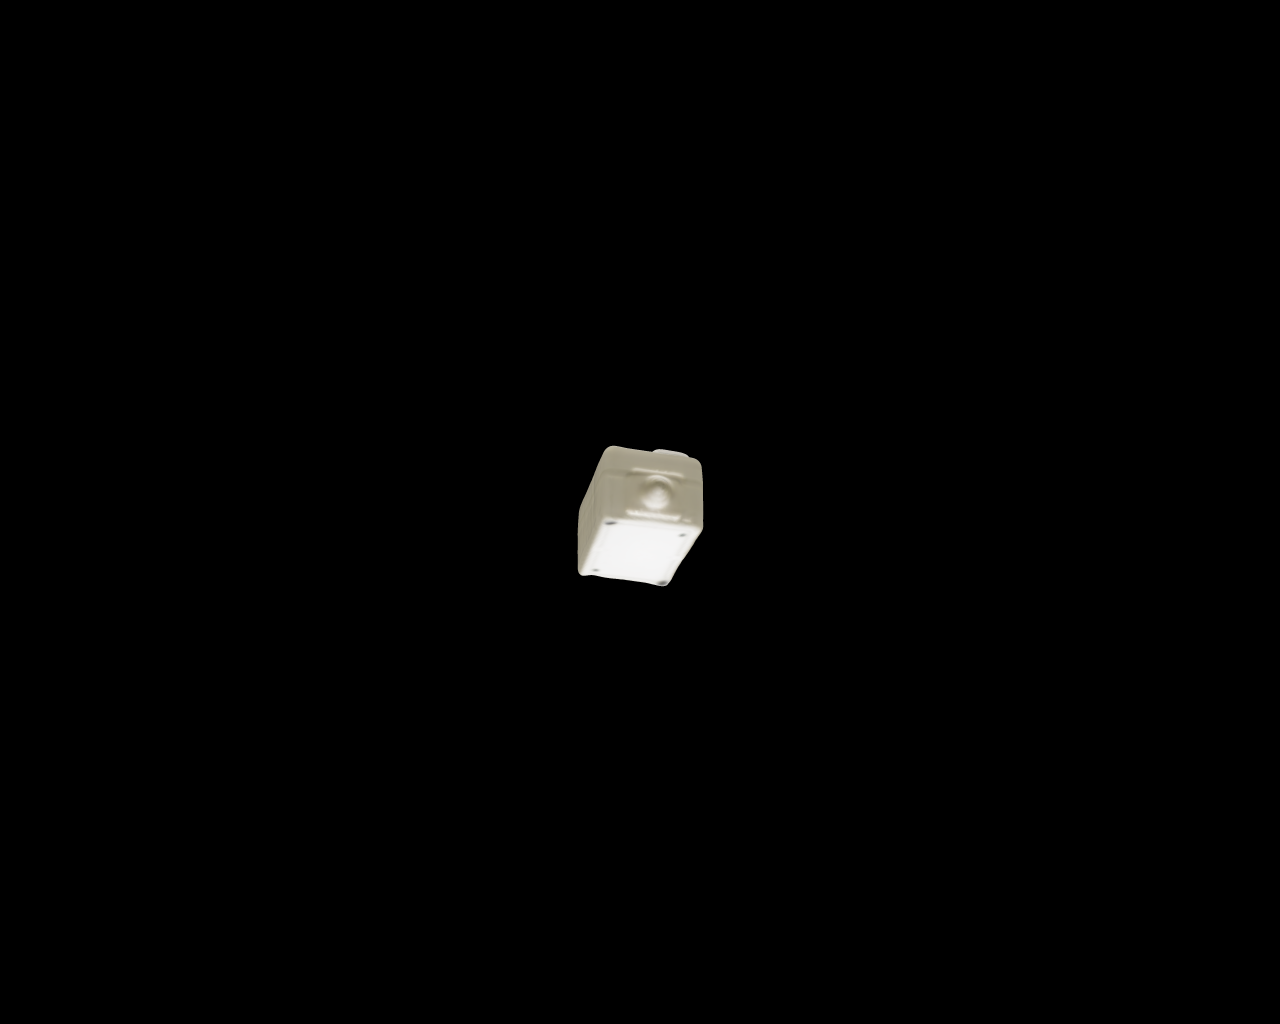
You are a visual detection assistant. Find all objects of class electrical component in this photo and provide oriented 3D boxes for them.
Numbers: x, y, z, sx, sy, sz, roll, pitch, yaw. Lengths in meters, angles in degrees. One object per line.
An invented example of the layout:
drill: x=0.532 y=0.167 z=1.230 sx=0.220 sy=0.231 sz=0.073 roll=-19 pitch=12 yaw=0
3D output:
electrical component: x=0.001 y=-0.003 z=0.650 sx=0.062 sy=0.061 sz=0.096 roll=8 pitch=-31 yaw=-13
